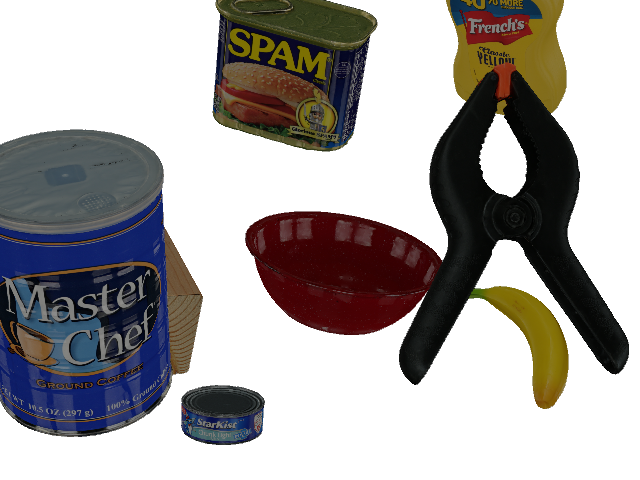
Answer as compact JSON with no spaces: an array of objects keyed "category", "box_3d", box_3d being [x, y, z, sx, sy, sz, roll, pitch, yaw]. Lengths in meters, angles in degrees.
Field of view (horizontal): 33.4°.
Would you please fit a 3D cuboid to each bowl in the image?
[{"category":"bowl","box_3d":[0.015,0.031,0.860,0.162,0.055,0.162,9,21,-4]}]

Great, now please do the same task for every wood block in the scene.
[{"category":"wood block","box_3d":[-0.188,0.025,0.974,0.090,0.091,0.206,-5,37,-28]}]

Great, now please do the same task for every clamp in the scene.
[{"category":"clamp","box_3d":[0.089,-0.004,0.560,0.120,0.171,0.039,-11,-5,-11]}]

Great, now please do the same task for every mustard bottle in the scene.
[{"category":"mustard bottle","box_3d":[0.152,-0.190,0.881,0.096,0.058,0.191,17,-34,26]}]

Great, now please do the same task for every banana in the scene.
[{"category":"banana","box_3d":[0.223,0.104,1.137,0.069,0.037,0.198,-28,36,0]}]

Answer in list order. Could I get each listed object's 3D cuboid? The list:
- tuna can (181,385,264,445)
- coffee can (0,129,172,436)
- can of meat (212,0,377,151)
[{"category":"tuna can","box_3d":[-0.101,0.180,1.100,0.086,0.034,0.086,3,12,-1]},{"category":"coffee can","box_3d":[-0.136,0.023,0.597,0.103,0.140,0.103,2,32,-1]},{"category":"can of meat","box_3d":[-0.020,-0.113,0.705,0.102,0.084,0.057,18,36,12]}]
